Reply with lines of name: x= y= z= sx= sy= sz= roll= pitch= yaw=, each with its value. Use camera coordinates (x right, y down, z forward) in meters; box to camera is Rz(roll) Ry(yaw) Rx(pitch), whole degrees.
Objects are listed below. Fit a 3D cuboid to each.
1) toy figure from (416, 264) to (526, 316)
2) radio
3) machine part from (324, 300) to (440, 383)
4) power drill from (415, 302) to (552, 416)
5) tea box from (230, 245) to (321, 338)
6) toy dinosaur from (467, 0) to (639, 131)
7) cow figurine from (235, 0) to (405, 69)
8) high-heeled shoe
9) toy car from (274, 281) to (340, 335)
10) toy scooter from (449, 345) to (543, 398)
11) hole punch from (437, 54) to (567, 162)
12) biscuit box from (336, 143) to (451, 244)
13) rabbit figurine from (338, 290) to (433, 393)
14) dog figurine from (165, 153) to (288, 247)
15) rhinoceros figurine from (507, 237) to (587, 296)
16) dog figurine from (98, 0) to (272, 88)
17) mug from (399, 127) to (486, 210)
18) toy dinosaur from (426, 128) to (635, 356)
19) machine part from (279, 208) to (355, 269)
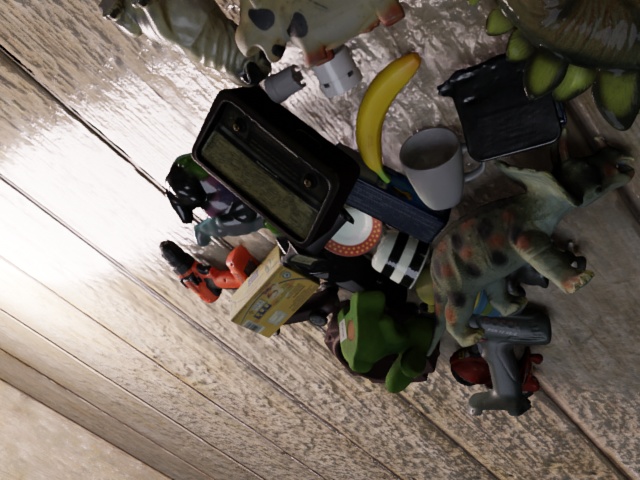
toy figure: x=0.250 y=0.081 z=0.893 sx=0.180 sy=0.082 sz=0.089 roll=12 pitch=152 yaw=2
radio: x=-0.064 y=-0.110 z=0.767 sx=0.230 sy=0.073 sz=0.131 roll=38 pitch=124 yaw=9
machine part: x=0.126 y=0.209 z=1.096 sx=0.201 sy=0.087 sz=0.201 roll=-12 pitch=128 yaw=34
power drill: x=0.297 y=0.208 z=0.975 sx=0.232 sy=0.086 sz=0.207 roll=-4 pitch=94 yaw=19
tea box: x=-0.088 y=0.100 z=1.029 sx=0.098 sy=0.068 sz=0.169 roll=31 pitch=116 yaw=-28
toy dinosaur: x=0.312 y=-0.207 z=0.498 sx=0.472 sy=0.105 sz=0.198 roll=16 pitch=123 yaw=19
cow figurine: x=-0.014 y=-0.266 z=0.614 sx=0.195 sy=0.085 sz=0.127 roll=-21 pitch=100 yaw=21
high-heeled shoe: x=0.045 y=0.052 z=0.994 sx=0.249 sy=0.086 sz=0.145 roll=26 pitch=174 yaw=22
toy car: x=-0.040 y=0.144 z=1.093 sx=0.202 sy=0.089 sz=0.053 roll=-21 pitch=129 yaw=40
toy scooter: x=0.353 y=0.243 z=1.042 sx=0.184 sy=0.075 sz=0.135 roll=18 pitch=140 yaw=0
hole punch: x=0.230 y=-0.166 z=0.649 sx=0.142 sy=0.092 sz=0.115 roll=-11 pitch=103 yaw=35
biscuit box: x=0.098 y=-0.069 z=0.819 sx=0.203 sy=0.059 sz=0.062 roll=26 pitch=139 yaw=-5
rabbit figurine: x=0.131 y=0.167 z=0.915 sx=0.170 sy=0.159 sz=0.121 roll=5 pitch=141 yaw=-16
dog figurine: x=-0.120 y=-0.073 z=0.882 sx=0.219 sy=0.108 sz=0.191 roll=-8 pitch=129 yaw=25
rhinoceros figurine: x=0.304 y=0.022 z=0.824 sx=0.190 sy=0.073 sz=0.112 roll=19 pitch=127 yaw=10
dog figurine: x=-0.170 y=-0.270 z=0.700 sx=0.173 sy=0.121 sz=0.190 roll=31 pitch=174 yaw=45
mug: x=0.175 y=-0.096 z=0.751 sx=0.110 sy=0.081 sz=0.107 roll=-16 pitch=140 yaw=12
toy dinosaur: x=0.234 y=0.018 z=0.743 sx=0.405 sy=0.131 sz=0.192 roll=-41 pitch=74 yaw=38
machine part: x=-0.002 y=-0.003 z=0.884 sx=0.084 sy=0.039 sz=0.139 roll=15 pitch=126 yaw=-40
